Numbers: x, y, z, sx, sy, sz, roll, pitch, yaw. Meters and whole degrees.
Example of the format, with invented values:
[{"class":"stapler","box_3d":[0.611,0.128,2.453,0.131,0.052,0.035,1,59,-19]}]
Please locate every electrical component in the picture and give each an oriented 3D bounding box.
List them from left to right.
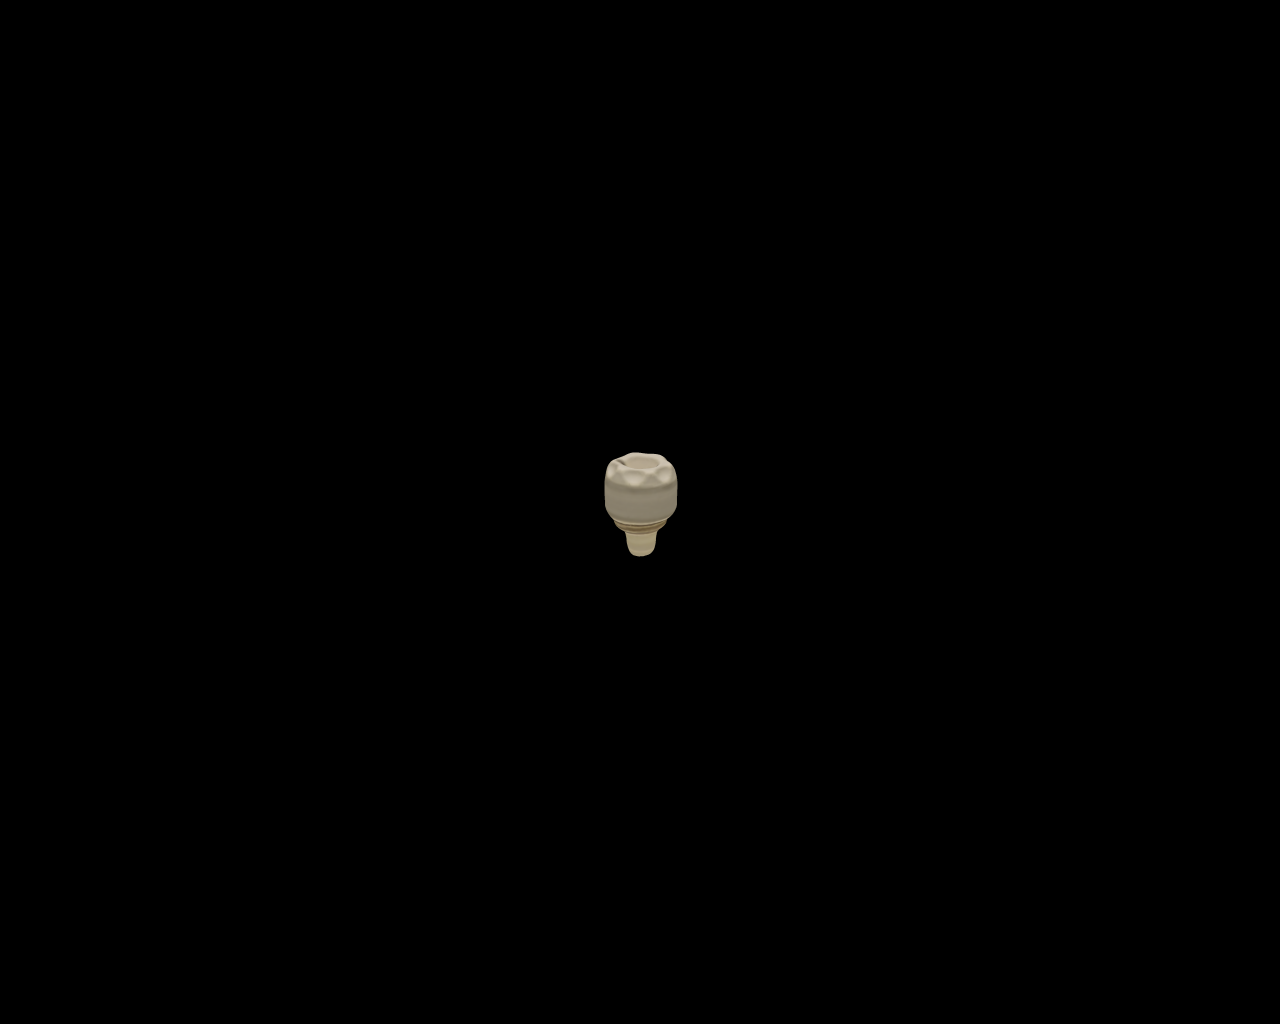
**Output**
[{"class":"electrical component","box_3d":[0.001,-0.003,0.650,0.043,0.062,0.043,0,22,0]}]
